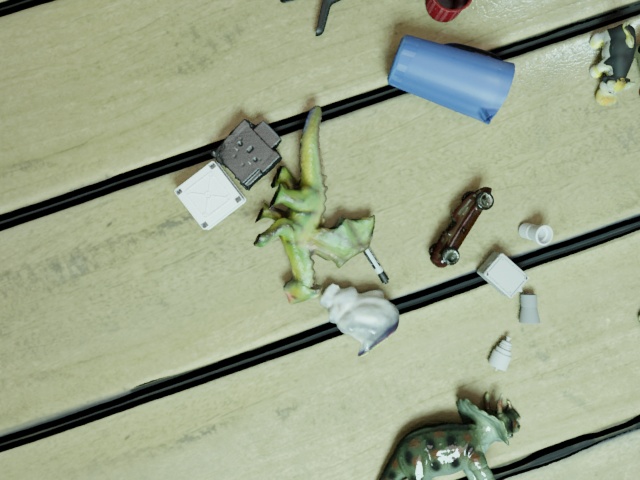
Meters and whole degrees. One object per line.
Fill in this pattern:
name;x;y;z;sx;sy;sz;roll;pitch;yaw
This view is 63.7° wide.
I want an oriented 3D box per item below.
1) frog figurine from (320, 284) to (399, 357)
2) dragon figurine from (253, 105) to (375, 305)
frog figurine;0.085;0.147;1.087;0.139;0.120;0.160;-33;82;-33
dragon figurine;0.003;-0.055;1.097;0.242;0.123;0.410;25;91;-12
